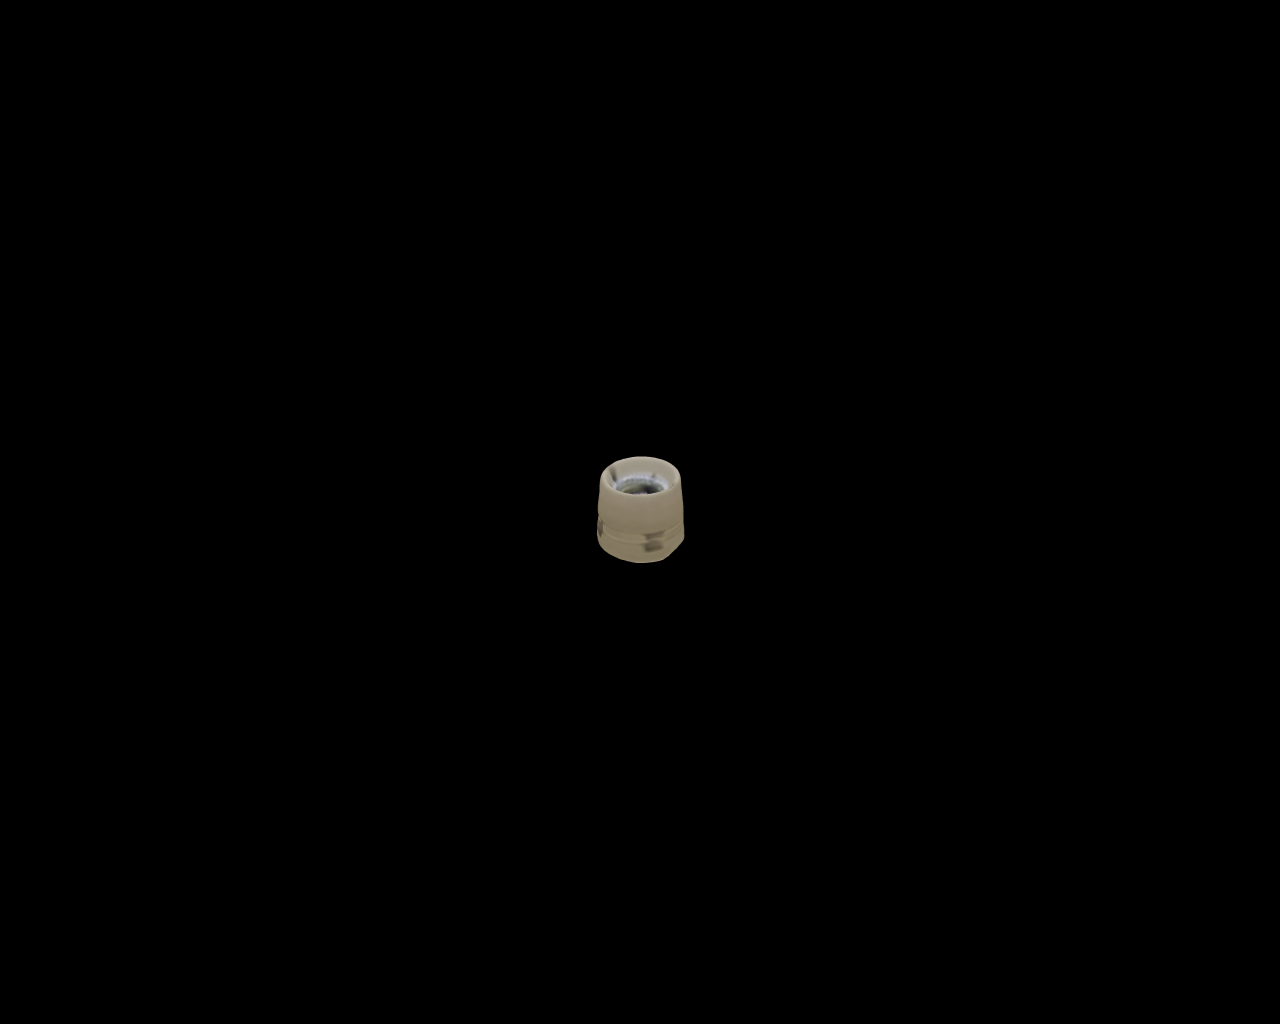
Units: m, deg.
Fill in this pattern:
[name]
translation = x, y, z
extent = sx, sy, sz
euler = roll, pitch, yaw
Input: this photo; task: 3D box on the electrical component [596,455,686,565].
[electrical component]
translation = 0.001, -0.003, 0.650
extent = 0.055, 0.047, 0.055
euler = 0, 33, 0
